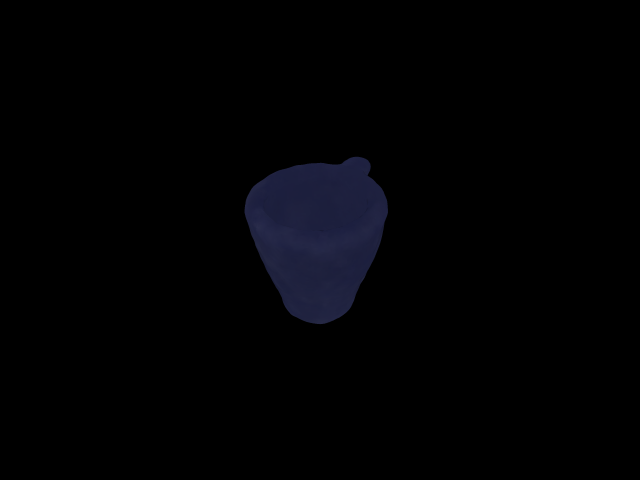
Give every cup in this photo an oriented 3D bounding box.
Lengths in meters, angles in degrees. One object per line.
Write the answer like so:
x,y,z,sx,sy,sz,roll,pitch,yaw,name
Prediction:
0.004,0.001,0.400,0.091,0.095,0.118,17,41,21,cup
